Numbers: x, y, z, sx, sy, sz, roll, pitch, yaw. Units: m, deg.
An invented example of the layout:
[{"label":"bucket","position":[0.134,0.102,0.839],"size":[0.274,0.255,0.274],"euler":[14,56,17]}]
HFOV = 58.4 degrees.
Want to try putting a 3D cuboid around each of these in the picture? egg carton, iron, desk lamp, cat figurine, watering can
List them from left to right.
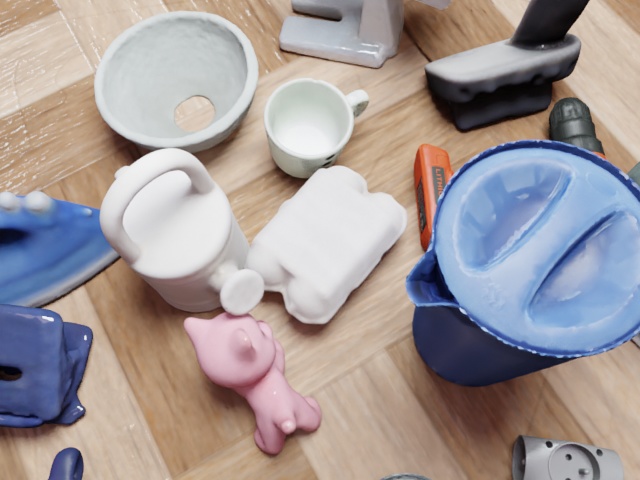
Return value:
[{"label":"iron","position":[-0.310,-0.002,0.520],"size":[0.258,0.141,0.118],"euler":[-16,69,-4]},{"label":"watering can","position":[-0.115,-0.007,0.485],"size":[0.172,0.194,0.101],"euler":[21,71,10]},{"label":"cat figurine","position":[-0.056,0.112,0.479],"size":[0.067,0.118,0.127],"euler":[-34,71,-10]},{"label":"egg carton","position":[0.005,0.002,0.544],"size":[0.107,0.069,0.150],"euler":[37,75,15]},{"label":"desk lamp","position":[0.055,-0.275,0.570],"size":[0.203,0.213,0.118],"euler":[11,70,7]}]

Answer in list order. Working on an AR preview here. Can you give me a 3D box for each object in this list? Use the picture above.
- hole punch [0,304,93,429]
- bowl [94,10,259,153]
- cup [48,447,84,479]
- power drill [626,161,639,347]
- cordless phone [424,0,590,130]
[{"label":"hole punch","position":[-0.267,0.111,0.502],"size":[0.108,0.091,0.101],"euler":[4,69,4]},{"label":"bowl","position":[-0.143,-0.154,0.607],"size":[0.167,0.075,0.167],"euler":[-1,69,2]},{"label":"cup","position":[-0.195,0.227,0.453],"size":[0.091,0.095,0.118],"euler":[0,69,3]},{"label":"power drill","position":[0.316,0.039,0.443],"size":[0.076,0.208,0.229],"euler":[-39,72,-12]},{"label":"cordless phone","position":[0.185,-0.200,0.552],"size":[0.147,0.185,0.094],"euler":[-20,69,-5]}]
